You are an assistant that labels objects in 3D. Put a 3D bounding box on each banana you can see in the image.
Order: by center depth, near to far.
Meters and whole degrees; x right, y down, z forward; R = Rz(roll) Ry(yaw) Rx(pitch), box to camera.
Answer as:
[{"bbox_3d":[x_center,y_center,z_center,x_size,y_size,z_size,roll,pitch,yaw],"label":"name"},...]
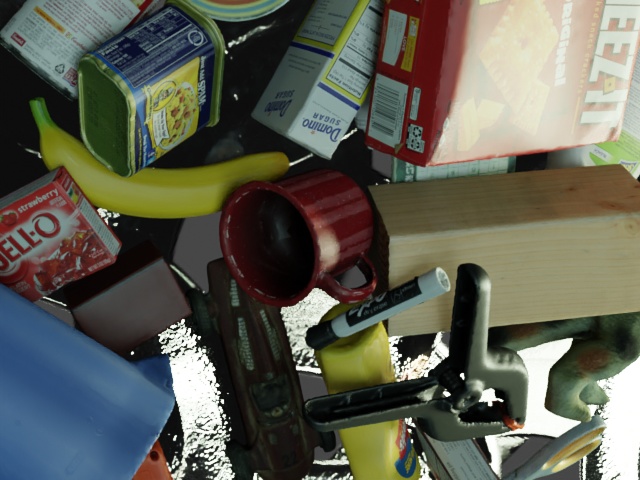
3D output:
[{"bbox_3d":[-0.118,-0.049,0.779,0.197,0.037,0.070,11,101,-23],"label":"banana"}]

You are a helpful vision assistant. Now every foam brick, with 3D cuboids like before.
[{"bbox_3d":[-0.142,0.045,0.789,0.078,0.053,0.051,-31,114,-8],"label":"foam brick"}]

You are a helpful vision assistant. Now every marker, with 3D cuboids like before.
[{"bbox_3d":[0.038,0.052,0.771,0.121,0.020,0.020,-27,118,27],"label":"marker"}]

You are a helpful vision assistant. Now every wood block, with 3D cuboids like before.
[{"bbox_3d":[0.144,0.005,0.821,0.206,0.090,0.091,-6,119,-6],"label":"wood block"}]

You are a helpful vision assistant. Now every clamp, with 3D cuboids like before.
[{"bbox_3d":[0.104,0.099,0.792,0.165,0.036,0.209,-46,138,18],"label":"clamp"}]

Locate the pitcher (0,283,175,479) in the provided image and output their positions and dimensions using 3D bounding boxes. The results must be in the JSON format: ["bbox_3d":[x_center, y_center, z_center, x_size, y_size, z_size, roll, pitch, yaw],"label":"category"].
[{"bbox_3d":[-0.232,0.099,0.705,0.242,0.149,0.145,36,119,-9],"label":"pitcher"}]

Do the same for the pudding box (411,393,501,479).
[{"bbox_3d":[0.122,0.196,0.882,0.039,0.114,0.090,-29,141,-7],"label":"pudding box"}]

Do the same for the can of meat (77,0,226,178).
[{"bbox_3d":[-0.115,-0.100,0.720,0.083,0.057,0.102,-40,159,-31],"label":"can of meat"}]

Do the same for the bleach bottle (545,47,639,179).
[{"bbox_3d":[0.238,-0.103,0.882,0.102,0.068,0.251,26,98,-23],"label":"bleach bottle"}]

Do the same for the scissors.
[{"bbox_3d":[0.180,0.221,0.973,0.202,0.016,0.096,-40,151,17],"label":"scissors"}]

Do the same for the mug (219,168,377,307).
[{"bbox_3d":[-0.005,0.001,0.782,0.081,0.117,0.093,-23,147,-49],"label":"mug"}]

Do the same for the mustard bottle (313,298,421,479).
[{"bbox_3d":[0.044,0.151,0.865,0.058,0.096,0.191,-10,112,11],"label":"mustard bottle"}]

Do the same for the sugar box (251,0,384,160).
[{"bbox_3d":[0.020,-0.150,0.771,0.048,0.093,0.176,25,96,-24],"label":"sugar box"}]

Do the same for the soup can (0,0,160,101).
[{"bbox_3d":[-0.159,-0.153,0.717,0.068,0.069,0.102,40,90,-25],"label":"soup can"}]

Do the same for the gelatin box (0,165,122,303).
[{"bbox_3d":[-0.197,0.000,0.751,0.089,0.030,0.073,-25,116,15],"label":"gelatin box"}]

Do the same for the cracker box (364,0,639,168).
[{"bbox_3d":[0.140,-0.144,0.752,0.213,0.072,0.164,-10,117,-37],"label":"cracker box"}]

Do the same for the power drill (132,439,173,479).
[{"bbox_3d":[-0.202,0.214,0.815,0.187,0.057,0.184,-22,112,-11],"label":"power drill"}]
